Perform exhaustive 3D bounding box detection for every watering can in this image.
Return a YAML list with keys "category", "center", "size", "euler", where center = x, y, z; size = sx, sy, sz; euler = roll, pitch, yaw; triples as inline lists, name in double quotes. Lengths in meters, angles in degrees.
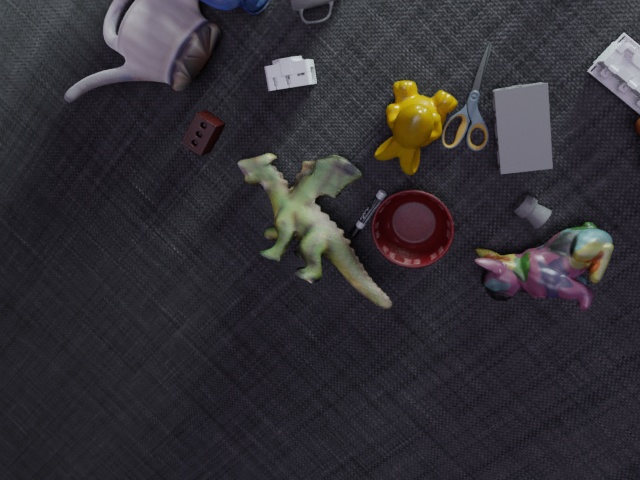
- category: "watering can"
  center: [-0.343, -0.376, 1.028]
  size: [0.225, 0.104, 0.347]
  euler: [34, 94, 4]

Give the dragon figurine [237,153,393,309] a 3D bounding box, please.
- category: "dragon figurine"
  center: [0.003, -0.052, 1.042]
  size: [0.412, 0.123, 0.240]
  euler: [26, 103, 14]
